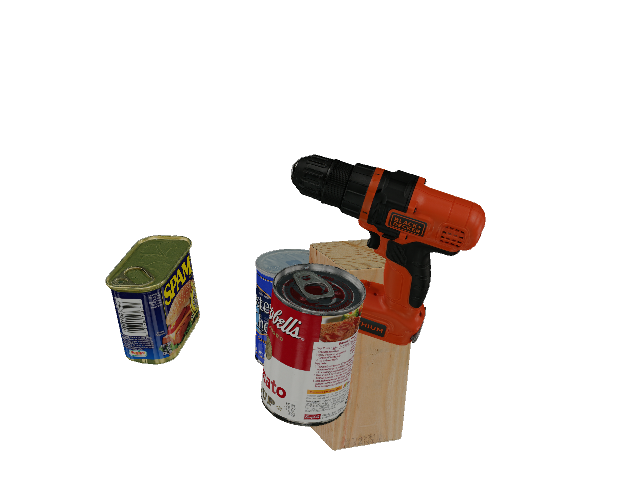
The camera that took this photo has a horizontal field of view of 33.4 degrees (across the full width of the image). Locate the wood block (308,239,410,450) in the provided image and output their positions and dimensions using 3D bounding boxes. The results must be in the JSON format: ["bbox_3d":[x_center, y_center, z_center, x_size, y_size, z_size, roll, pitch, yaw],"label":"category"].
[{"bbox_3d":[0.040,0.111,1.163,0.090,0.206,0.091,-5,20,-25],"label":"wood block"}]

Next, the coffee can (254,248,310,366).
[{"bbox_3d":[-0.038,0.094,1.452,0.103,0.140,0.103,2,20,-1],"label":"coffee can"}]

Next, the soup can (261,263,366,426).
[{"bbox_3d":[-0.007,0.077,0.788,0.068,0.102,0.068,6,28,-3],"label":"soup can"}]

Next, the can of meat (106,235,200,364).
[{"bbox_3d":[-0.153,0.055,1.000,0.057,0.084,0.102,1,27,14],"label":"can of meat"}]

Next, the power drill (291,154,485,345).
[{"bbox_3d":[0.050,0.010,1.029,0.184,0.188,0.057,20,46,7],"label":"power drill"}]
